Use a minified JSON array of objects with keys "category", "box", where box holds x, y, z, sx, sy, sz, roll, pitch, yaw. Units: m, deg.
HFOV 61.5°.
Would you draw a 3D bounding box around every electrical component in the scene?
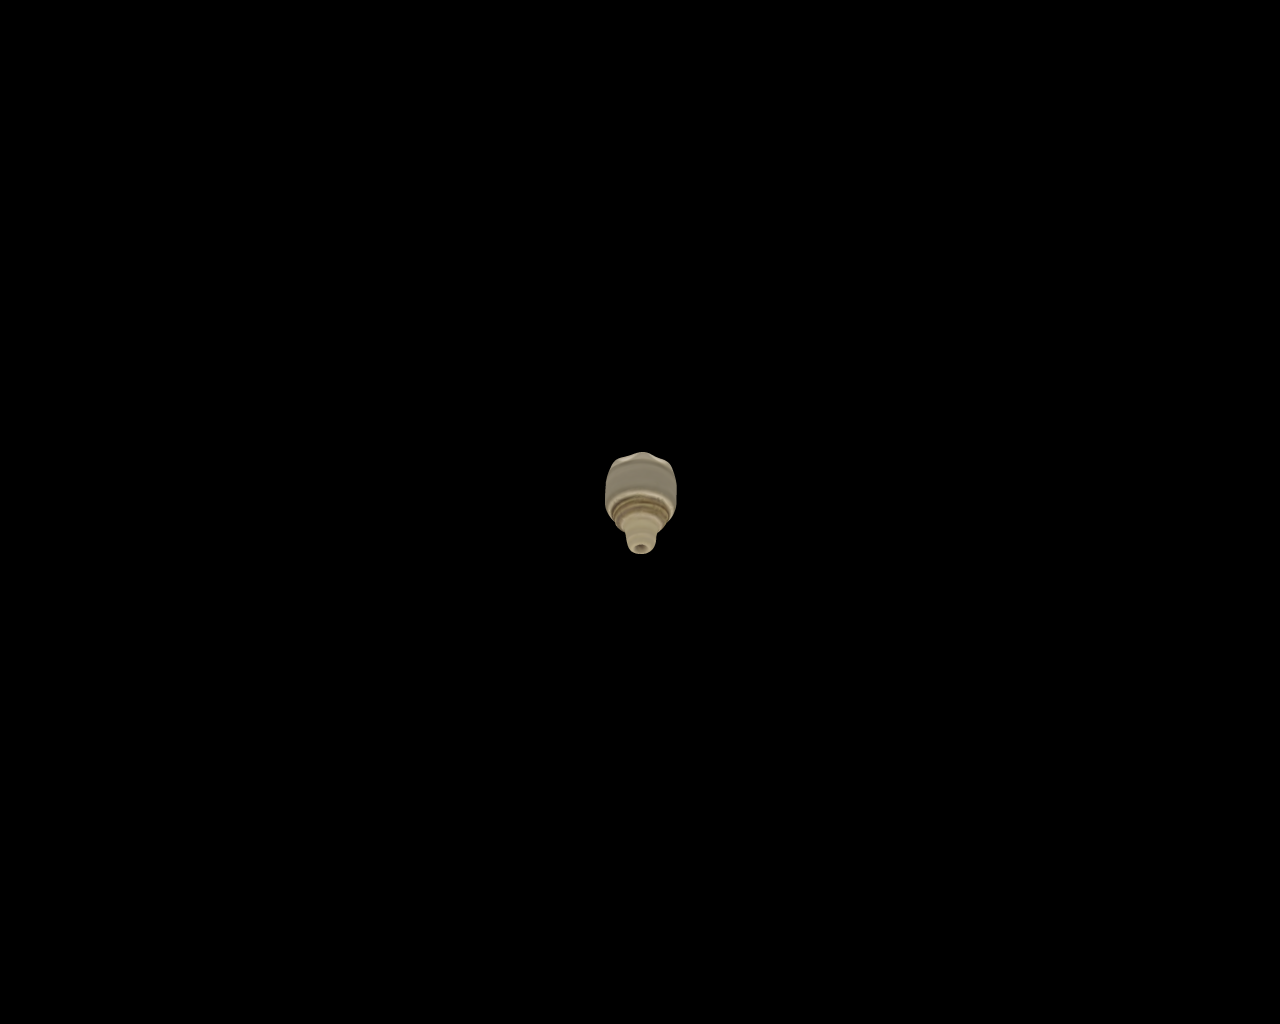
[{"category":"electrical component","box":[0.001,-0.003,0.650,0.043,0.062,0.043,0,-35,0]}]
